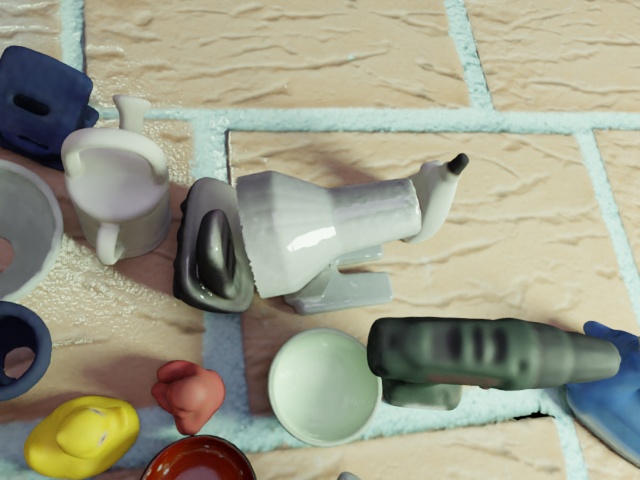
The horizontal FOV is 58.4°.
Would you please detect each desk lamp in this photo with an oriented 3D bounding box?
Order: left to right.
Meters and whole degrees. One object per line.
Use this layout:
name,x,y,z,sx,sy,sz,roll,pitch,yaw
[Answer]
desk lamp,0.006,0.002,0.602,0.203,0.213,0.118,-7,71,-17

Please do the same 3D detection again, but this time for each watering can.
watering can,-0.206,-0.066,0.585,0.101,0.194,0.173,-14,73,-19

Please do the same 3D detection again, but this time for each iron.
iron,0.417,0.203,0.669,0.258,0.141,0.119,40,65,4

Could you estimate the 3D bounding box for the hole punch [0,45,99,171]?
hole punch,-0.315,-0.147,0.646,0.109,0.091,0.101,22,65,-5

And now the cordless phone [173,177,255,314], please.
cordless phone,-0.103,-0.009,0.594,0.094,0.185,0.147,2,68,-13

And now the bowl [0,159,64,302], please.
bowl,-0.346,0.003,0.587,0.168,0.074,0.167,5,68,-12

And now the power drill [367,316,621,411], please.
power drill,0.148,0.127,0.592,0.230,0.208,0.075,7,67,-12

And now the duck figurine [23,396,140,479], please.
duck figurine,-0.226,0.184,0.540,0.105,0.086,0.077,-14,73,-19

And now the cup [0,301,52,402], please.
cup,-0.299,0.125,0.540,0.092,0.095,0.118,13,66,-9

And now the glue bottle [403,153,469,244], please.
glue bottle,0.133,-0.058,0.681,0.037,0.173,0.078,-16,73,-19

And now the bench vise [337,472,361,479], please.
bench vise,-0.018,0.298,0.475,0.121,0.219,0.207,11,66,-10

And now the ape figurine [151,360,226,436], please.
ape figurine,-0.131,0.155,0.573,0.076,0.092,0.078,-1,69,-15
